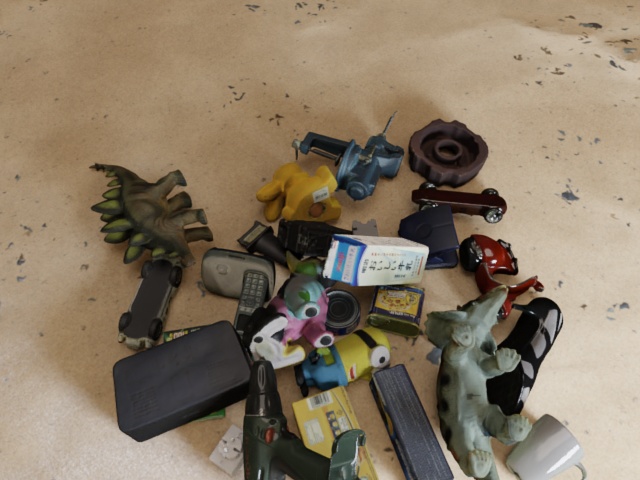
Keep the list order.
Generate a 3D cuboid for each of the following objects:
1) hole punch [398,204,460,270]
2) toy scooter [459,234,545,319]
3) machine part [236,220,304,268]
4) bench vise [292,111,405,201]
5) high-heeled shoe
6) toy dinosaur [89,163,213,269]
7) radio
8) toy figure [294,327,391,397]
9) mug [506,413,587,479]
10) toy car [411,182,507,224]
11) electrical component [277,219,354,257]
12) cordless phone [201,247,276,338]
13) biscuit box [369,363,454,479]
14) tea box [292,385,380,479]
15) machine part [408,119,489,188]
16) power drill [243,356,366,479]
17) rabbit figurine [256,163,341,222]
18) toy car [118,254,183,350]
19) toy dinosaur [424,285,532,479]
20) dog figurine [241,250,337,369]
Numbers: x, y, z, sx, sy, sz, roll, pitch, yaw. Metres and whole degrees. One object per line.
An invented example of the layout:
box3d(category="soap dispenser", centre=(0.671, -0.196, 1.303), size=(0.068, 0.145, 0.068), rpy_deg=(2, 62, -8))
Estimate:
box3d(category="hole punch", centre=(0.222, -0.004, 1.091), size=(0.116, 0.092, 0.142), rpy_deg=(-6, 60, 1))
box3d(category="toy scooter", centre=(0.357, 0.065, 1.050), size=(0.135, 0.075, 0.184), rpy_deg=(-9, 60, -5))
box3d(category="machine part", centre=(-0.101, 0.013, 1.114), size=(0.139, 0.039, 0.084), rpy_deg=(29, 53, 20))
box3d(category="bench vise", centre=(0.060, -0.192, 1.197), size=(0.241, 0.128, 0.223), rpy_deg=(20, 59, 7))
box3d(category="high-heeled shoe", centre=(0.378, 0.220, 0.971), size=(0.145, 0.086, 0.248), rpy_deg=(19, 78, -32))
box3d(category="toy dinosaur", centre=(-0.362, -0.067, 1.113), size=(0.198, 0.104, 0.472), rpy_deg=(-24, 42, -20))
box3d(category="radio", centre=(-0.233, 0.238, 0.928), size=(0.230, 0.073, 0.131), rpy_deg=(-21, 58, -8))
box3d(category="toy figure", centre=(0.041, 0.213, 0.955), size=(0.180, 0.082, 0.089), rpy_deg=(-17, 61, -7))
box3d(category="mug", centre=(0.362, 0.355, 0.863), size=(0.107, 0.080, 0.110), rpy_deg=(-34, 68, -6))
box3d(category="toy car", centre=(0.297, -0.078, 1.155), size=(0.202, 0.053, 0.089), rpy_deg=(5, 43, 4))
box3d(category="electrical component", centre=(-0.002, -0.003, 1.059), size=(0.134, 0.058, 0.115), rpy_deg=(3, 11, -36))
box3d(category="cordless phone", centre=(-0.167, 0.115, 1.032), size=(0.147, 0.088, 0.184), rpy_deg=(10, 76, 7))
box3d(category="biscuit box", centre=(0.148, 0.314, 0.894), size=(0.063, 0.059, 0.203), rpy_deg=(-15, 59, -12))
box3d(category="tea box", centre=(0.024, 0.338, 0.879), size=(0.098, 0.068, 0.170), rpy_deg=(-16, 59, -8))
box3d(category="machine part", centre=(0.292, -0.198, 1.233), size=(0.179, 0.056, 0.179), rpy_deg=(0, 57, 0))
box3d(category="power drill", centre=(-0.037, 0.302, 0.810), size=(0.208, 0.086, 0.232), rpy_deg=(0, 80, 32))
box3d(category="rabbit figurine", centre=(-0.054, -0.100, 1.159), size=(0.162, 0.121, 0.173), rpy_deg=(-30, 47, -7))
box3d(category="toy car", centre=(-0.325, 0.117, 1.039), size=(0.074, 0.056, 0.202), rpy_deg=(12, 59, 2))
box3d(category="toy dinosaur", centre=(0.245, 0.264, 0.885), size=(0.131, 0.192, 0.404), rpy_deg=(6, 73, -3))
box3d(category="dog figurine", centre=(-0.053, 0.112, 0.978), size=(0.192, 0.108, 0.219), rpy_deg=(-26, 28, 7))
